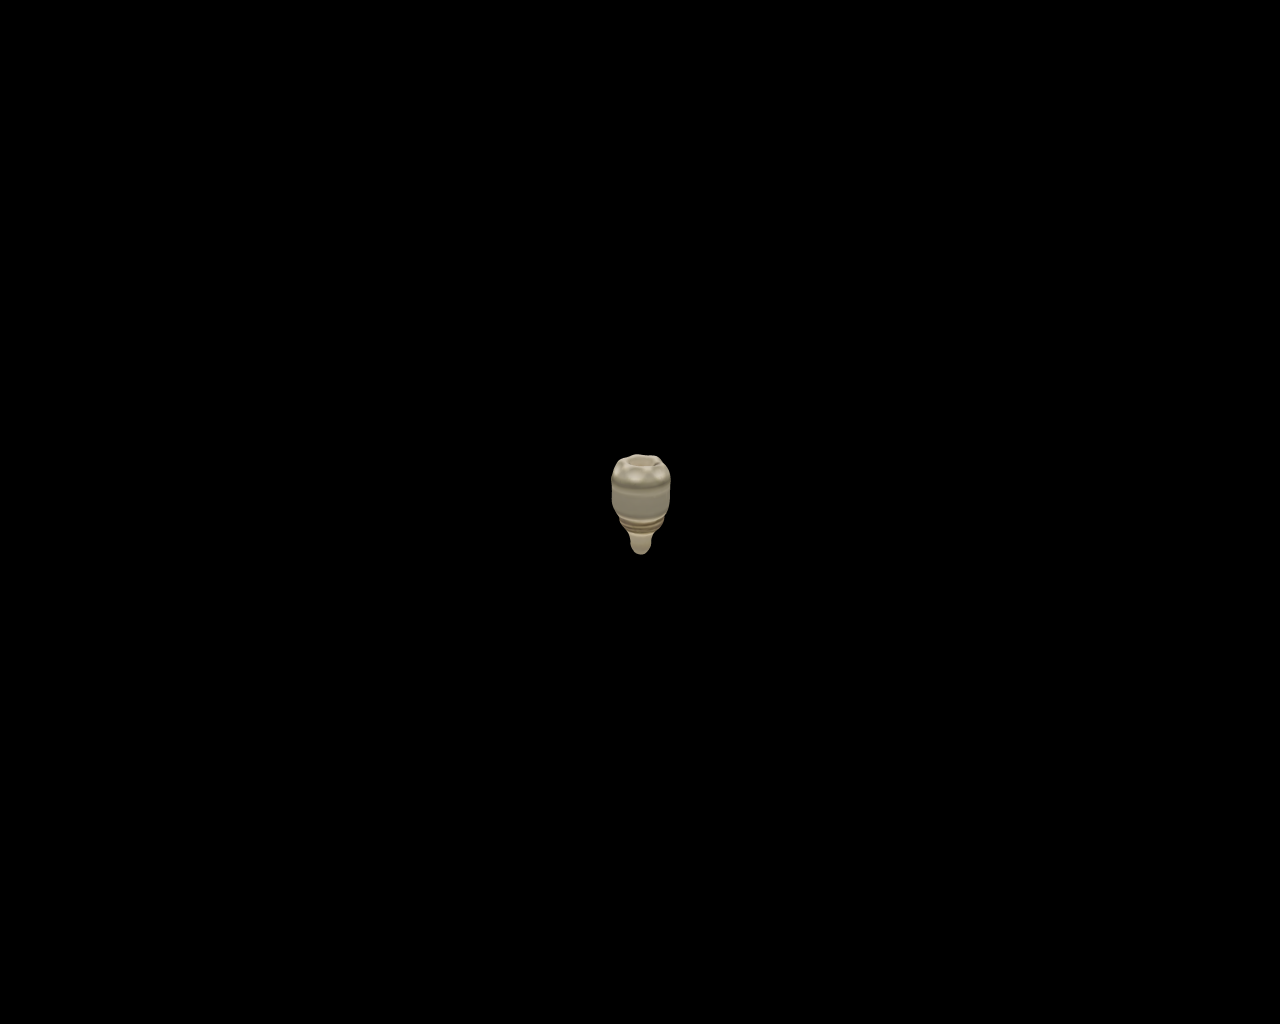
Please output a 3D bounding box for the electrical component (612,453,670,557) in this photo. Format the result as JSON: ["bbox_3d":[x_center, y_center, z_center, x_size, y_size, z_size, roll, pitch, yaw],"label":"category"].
[{"bbox_3d":[0.001,-0.003,0.650,0.035,0.061,0.035,0,21,0],"label":"electrical component"}]
